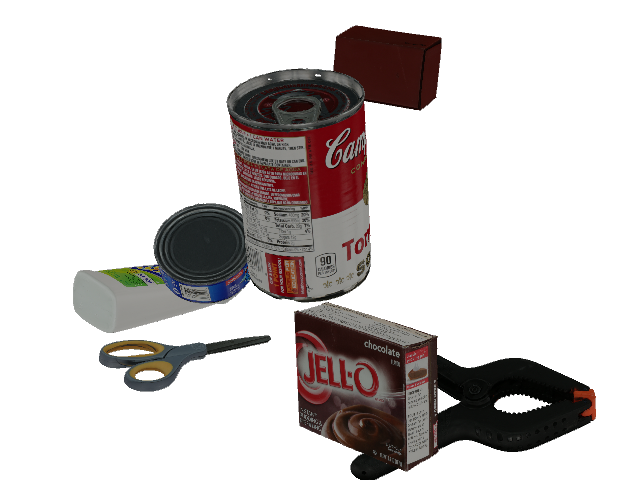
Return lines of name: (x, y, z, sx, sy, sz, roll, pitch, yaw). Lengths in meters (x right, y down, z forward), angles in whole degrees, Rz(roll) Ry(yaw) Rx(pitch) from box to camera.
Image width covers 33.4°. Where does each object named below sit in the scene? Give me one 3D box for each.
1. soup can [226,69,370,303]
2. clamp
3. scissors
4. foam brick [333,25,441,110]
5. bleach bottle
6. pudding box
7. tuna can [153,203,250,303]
soup can: (-0.009, -0.028, 0.546, 0.068, 0.102, 0.068, -3, 31, 2)
clamp: (0.129, 0.149, 0.927, 0.210, 0.036, 0.164, 3, 43, 20)
scissors: (-0.137, 0.131, 1.159, 0.201, 0.016, 0.096, 1, 26, -21)
foam brick: (0.054, -0.143, 0.877, 0.078, 0.051, 0.052, 13, 25, 19)
bleach bottle: (-0.204, 0.064, 1.456, 0.250, 0.068, 0.103, -11, 26, -44)
pudding box: (0.031, 0.099, 0.748, 0.039, 0.090, 0.114, -17, 20, -42)
tuna can: (-0.098, 0.011, 0.917, 0.086, 0.086, 0.034, 0, -36, 3)
